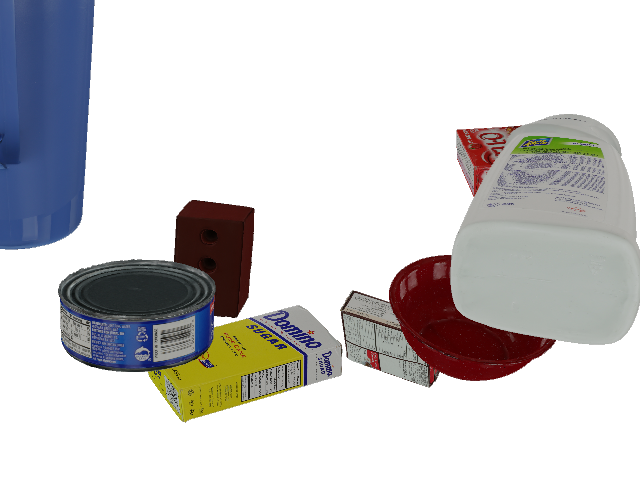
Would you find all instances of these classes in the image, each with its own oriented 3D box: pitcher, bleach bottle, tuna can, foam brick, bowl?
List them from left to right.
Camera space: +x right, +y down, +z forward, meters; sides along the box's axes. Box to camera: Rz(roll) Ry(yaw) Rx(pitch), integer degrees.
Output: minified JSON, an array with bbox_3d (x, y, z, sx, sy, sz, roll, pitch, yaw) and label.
[{"bbox_3d":[-0.240,-0.116,0.818,0.145,0.243,0.148,25,32,35],"label":"pitcher"},{"bbox_3d":[-0.101,0.041,0.592,0.086,0.034,0.086,2,19,-1],"label":"tuna can"},{"bbox_3d":[-0.082,0.013,0.825,0.053,0.078,0.051,5,14,6],"label":"foam brick"},{"bbox_3d":[0.140,0.082,1.008,0.162,0.055,0.162,6,34,-4],"label":"bowl"},{"bbox_3d":[0.152,-0.027,0.659,0.103,0.068,0.250,8,26,17],"label":"bleach bottle"}]

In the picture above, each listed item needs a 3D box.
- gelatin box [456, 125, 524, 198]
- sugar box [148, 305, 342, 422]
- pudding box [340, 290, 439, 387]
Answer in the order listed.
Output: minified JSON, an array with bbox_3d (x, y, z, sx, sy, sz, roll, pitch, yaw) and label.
[{"bbox_3d":[0.151,-0.065,0.854,0.073,0.030,0.089,-4,25,0],"label":"gelatin box"},{"bbox_3d":[-0.076,0.120,1.073,0.176,0.048,0.093,-16,32,-24],"label":"sugar box"},{"bbox_3d":[0.082,0.113,1.228,0.114,0.090,0.039,15,48,23],"label":"pudding box"}]
